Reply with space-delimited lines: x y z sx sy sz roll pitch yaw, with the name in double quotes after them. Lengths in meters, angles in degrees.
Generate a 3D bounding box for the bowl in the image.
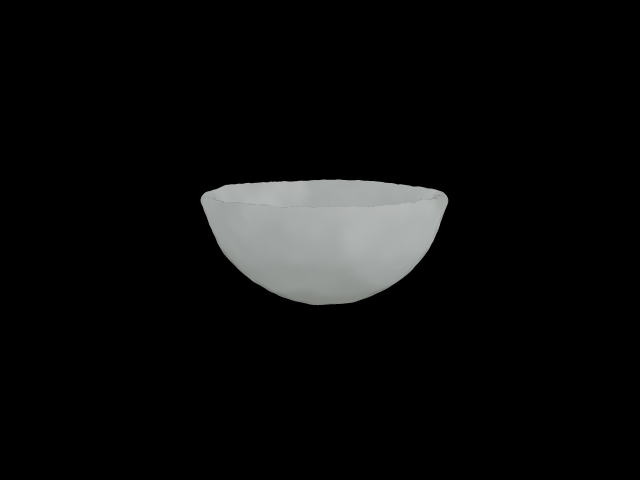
0.004 0.001 0.400 0.167 0.075 0.167 0 11 0 "bowl"
